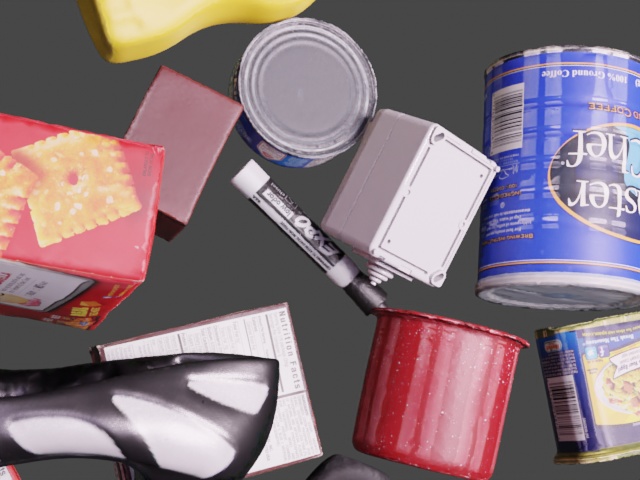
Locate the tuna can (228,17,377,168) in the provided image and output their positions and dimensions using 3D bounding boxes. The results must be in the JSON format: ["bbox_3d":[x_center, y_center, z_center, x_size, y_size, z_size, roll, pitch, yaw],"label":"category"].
[{"bbox_3d":[-0.011,-0.087,0.639,0.086,0.034,0.086,3,80,-18],"label":"tuna can"}]

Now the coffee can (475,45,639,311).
[{"bbox_3d":[0.148,-0.033,0.645,0.102,0.103,0.140,7,79,-17],"label":"coffee can"}]

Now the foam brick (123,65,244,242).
[{"bbox_3d":[-0.086,-0.048,0.599,0.053,0.051,0.078,28,74,-11],"label":"foam brick"}]

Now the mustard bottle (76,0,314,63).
[{"bbox_3d":[-0.050,-0.172,0.627,0.191,0.058,0.096,-19,81,-19],"label":"mustard bottle"}]

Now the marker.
[{"bbox_3d":[-0.004,0.001,0.635,0.121,0.020,0.020,45,71,-7],"label":"marker"}]

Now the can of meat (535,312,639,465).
[{"bbox_3d":[0.189,0.089,0.663,0.102,0.058,0.084,-6,81,-19],"label":"can of meat"}]

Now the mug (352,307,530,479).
[{"bbox_3d":[0.072,0.091,0.616,0.117,0.093,0.081,24,77,-51],"label":"mug"}]

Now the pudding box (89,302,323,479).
[{"bbox_3d":[-0.063,0.090,0.591,0.113,0.039,0.090,-11,84,-21],"label":"pudding box"}]

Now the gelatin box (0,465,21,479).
[{"bbox_3d":[-0.195,0.141,0.542,0.089,0.030,0.073,-28,90,-27],"label":"gelatin box"}]

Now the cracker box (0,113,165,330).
[{"bbox_3d":[-0.194,-0.016,0.499,0.213,0.164,0.072,12,75,-16],"label":"cracker box"}]
